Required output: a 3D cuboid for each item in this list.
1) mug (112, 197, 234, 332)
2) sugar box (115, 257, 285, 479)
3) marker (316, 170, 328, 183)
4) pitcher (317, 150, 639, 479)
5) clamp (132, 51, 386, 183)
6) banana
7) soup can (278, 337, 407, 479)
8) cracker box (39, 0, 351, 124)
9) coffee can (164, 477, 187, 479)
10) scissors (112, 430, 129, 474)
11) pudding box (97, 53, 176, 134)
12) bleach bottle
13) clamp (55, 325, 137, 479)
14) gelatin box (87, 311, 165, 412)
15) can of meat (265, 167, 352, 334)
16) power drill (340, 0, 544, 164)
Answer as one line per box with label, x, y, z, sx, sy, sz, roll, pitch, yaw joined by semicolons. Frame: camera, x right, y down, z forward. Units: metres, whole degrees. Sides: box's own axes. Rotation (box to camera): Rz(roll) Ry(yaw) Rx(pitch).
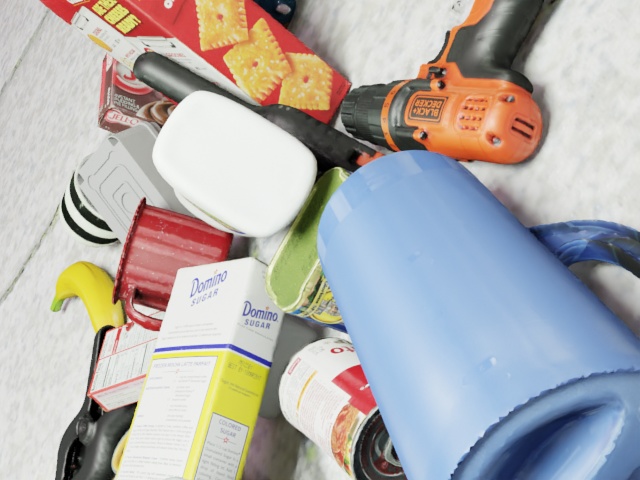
mug;-0.122;0.028;0.877;0.117;0.081;0.093;-79;7;-47
sugar box;-0.079;0.102;0.712;0.094;0.048;0.176;-9;57;49
marker;-0.005;0.001;0.764;0.020;0.020;0.121;-111;29;-48
pitcher;0.089;0.046;0.549;0.243;0.149;0.145;-117;41;-55
clamp;-0.041;-0.079;0.801;0.210;0.164;0.036;17;71;48
banana;-0.238;0.061;1.111;0.198;0.037;0.069;18;107;60
soup can;0.025;0.106;0.651;0.102;0.068;0.068;29;96;59
cracker box;-0.103;-0.163;0.865;0.164;0.213;0.072;11;67;59
coffee can;-0.035;0.201;0.614;0.103;0.140;0.103;-34;45;43
scissors;-0.110;0.162;0.870;0.202;0.016;0.096;-35;48;36
pudding box;-0.154;-0.133;1.020;0.039;0.113;0.090;-42;40;41
bleach bottle;-0.062;-0.037;0.772;0.068;0.102;0.251;-58;1;-7
clamp;-0.206;0.166;0.989;0.171;0.039;0.120;-58;36;12
gelatin box;-0.151;0.102;0.916;0.089;0.030;0.073;-22;38;24
can of meat;0.024;0.011;0.692;0.102;0.083;0.057;-60;32;12
power drill;0.095;-0.143;0.707;0.185;0.057;0.187;17;89;55
